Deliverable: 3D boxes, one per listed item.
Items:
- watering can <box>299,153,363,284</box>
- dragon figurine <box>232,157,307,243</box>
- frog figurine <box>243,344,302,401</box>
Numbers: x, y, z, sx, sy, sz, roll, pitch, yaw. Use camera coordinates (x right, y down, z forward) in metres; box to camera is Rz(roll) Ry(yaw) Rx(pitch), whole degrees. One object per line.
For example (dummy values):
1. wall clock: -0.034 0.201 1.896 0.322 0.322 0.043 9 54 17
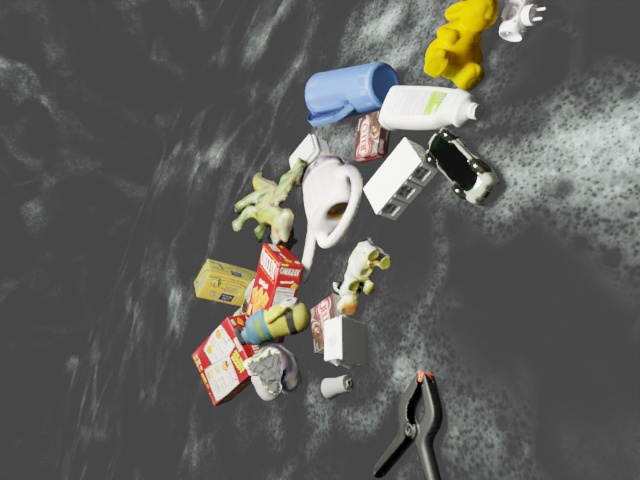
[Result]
1. watering can: 0.004 -0.064 1.280 0.340 0.104 0.230 -56 34 38
2. dragon figurine: -0.118 -0.131 1.416 0.240 0.120 0.420 -35 35 26
3. frog figurine: -0.106 0.324 1.239 0.138 0.156 0.125 15 65 17
